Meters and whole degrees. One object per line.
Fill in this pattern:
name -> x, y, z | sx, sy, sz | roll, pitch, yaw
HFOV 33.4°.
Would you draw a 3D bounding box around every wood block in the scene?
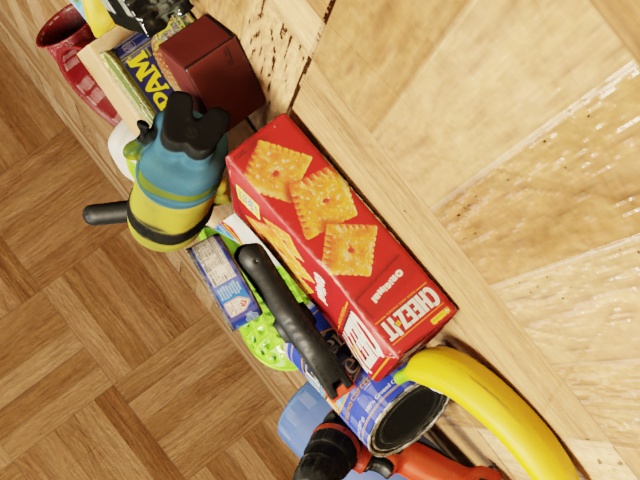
wood block -> -0.136, -0.123, 1.043 | 0.206, 0.090, 0.091 | 56, 169, -14

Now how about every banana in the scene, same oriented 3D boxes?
banana -> 0.139, 0.141, 0.853 | 0.198, 0.037, 0.069 | 38, 150, 32

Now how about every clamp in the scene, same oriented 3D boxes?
clamp -> -0.028, 0.069, 0.978 | 0.171, 0.039, 0.120 | 59, 179, -12
clamp -> -0.164, -0.042, 1.262 | 0.210, 0.164, 0.036 | 12, 120, 34

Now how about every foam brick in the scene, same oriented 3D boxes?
foam brick -> -0.090, -0.139, 0.899 | 0.051, 0.053, 0.078 | 42, 164, 43

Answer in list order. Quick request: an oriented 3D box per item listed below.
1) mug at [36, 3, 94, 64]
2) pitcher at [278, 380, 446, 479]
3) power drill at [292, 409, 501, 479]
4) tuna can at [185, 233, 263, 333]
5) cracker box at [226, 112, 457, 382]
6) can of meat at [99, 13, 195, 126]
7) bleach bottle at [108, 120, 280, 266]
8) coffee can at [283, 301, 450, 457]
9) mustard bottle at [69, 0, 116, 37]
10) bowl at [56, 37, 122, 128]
mug -> -0.275, -0.237, 1.297 | 0.117, 0.093, 0.081 | -5, 136, 33
pitcher -> 0.074, 0.259, 1.220 | 0.243, 0.144, 0.149 | 40, 158, 25
power drill -> 0.077, 0.232, 1.048 | 0.188, 0.184, 0.057 | 31, 121, 7
tuna can -> -0.085, 0.037, 0.947 | 0.086, 0.033, 0.086 | 60, 174, 10
cracker box -> 0.011, 0.014, 0.912 | 0.214, 0.072, 0.164 | 50, 170, 10
can of meat -> -0.134, -0.150, 0.961 | 0.102, 0.084, 0.057 | 56, 169, -15
bleach bottle -> -0.110, -0.046, 1.154 | 0.251, 0.068, 0.102 | 33, 163, 19
coffee can -> 0.045, 0.125, 1.037 | 0.140, 0.102, 0.103 | 45, 167, 33
mustard bottle -> -0.240, -0.264, 1.104 | 0.192, 0.058, 0.096 | 50, 169, 16
bowl -> -0.224, -0.183, 1.233 | 0.162, 0.055, 0.162 | 30, 158, 13
